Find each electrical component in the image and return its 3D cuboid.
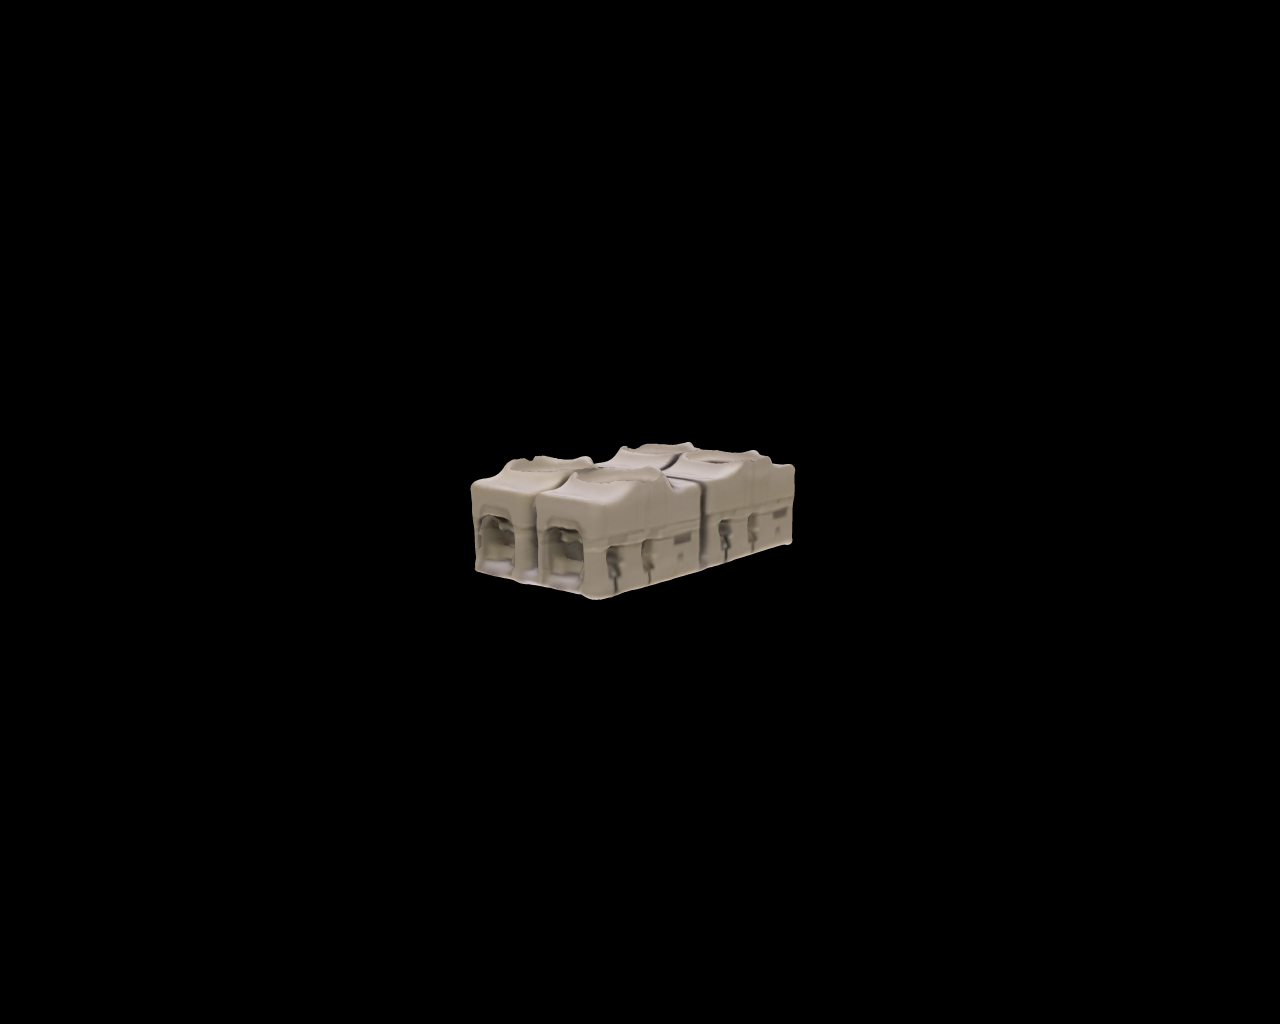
[{"bbox_3d":[0.001,-0.003,0.650,0.105,0.060,0.186,10,15,42],"label":"electrical component"}]
